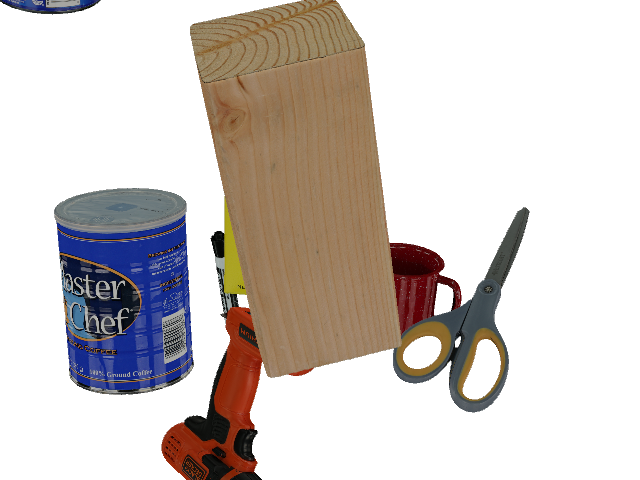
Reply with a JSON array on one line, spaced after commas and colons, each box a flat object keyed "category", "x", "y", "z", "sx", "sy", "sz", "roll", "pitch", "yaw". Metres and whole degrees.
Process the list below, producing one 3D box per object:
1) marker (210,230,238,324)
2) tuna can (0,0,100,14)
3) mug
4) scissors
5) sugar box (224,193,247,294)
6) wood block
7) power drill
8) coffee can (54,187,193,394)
[{"category": "marker", "x": -0.107, "y": 0.043, "z": 1.211, "sx": 0.020, "sy": 0.121, "sz": 0.020, "roll": -5, "pitch": 30, "yaw": 3}, {"category": "tuna can", "x": -0.203, "y": -0.201, "z": 0.793, "sx": 0.086, "sy": 0.034, "sz": 0.086, "roll": 6, "pitch": 36, "yaw": -4}, {"category": "mug", "x": 0.102, "y": 0.060, "z": 1.211, "sx": 0.117, "sy": 0.081, "sz": 0.093, "roll": 10, "pitch": 24, "yaw": 15}, {"category": "scissors", "x": 0.112, "y": 0.046, "z": 0.841, "sx": 0.096, "sy": 0.201, "sz": 0.016, "roll": 3, "pitch": -41, "yaw": 11}, {"category": "sugar box", "x": -0.043, "y": -0.036, "z": 1.004, "sx": 0.093, "sy": 0.176, "sz": 0.048, "roll": 3, "pitch": 16, "yaw": 8}, {"category": "wood block", "x": -0.013, "y": -0.030, "z": 0.652, "sx": 0.090, "sy": 0.206, "sz": 0.090, "roll": -13, "pitch": 33, "yaw": -5}, {"category": "power drill", "x": -0.064, "y": 0.170, "z": 1.000, "sx": 0.057, "sy": 0.188, "sz": 0.185, "roll": 14, "pitch": 12, "yaw": -48}, {"category": "coffee can", "x": -0.156, "y": 0.038, "z": 0.857, "sx": 0.103, "sy": 0.140, "sz": 0.103, "roll": -1, "pitch": 18, "yaw": 0}]
